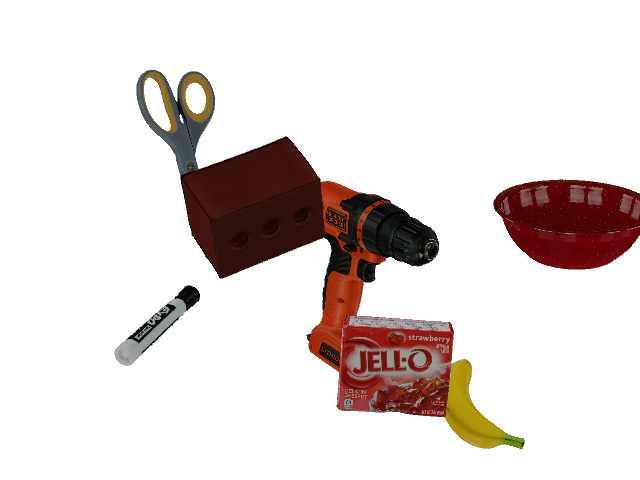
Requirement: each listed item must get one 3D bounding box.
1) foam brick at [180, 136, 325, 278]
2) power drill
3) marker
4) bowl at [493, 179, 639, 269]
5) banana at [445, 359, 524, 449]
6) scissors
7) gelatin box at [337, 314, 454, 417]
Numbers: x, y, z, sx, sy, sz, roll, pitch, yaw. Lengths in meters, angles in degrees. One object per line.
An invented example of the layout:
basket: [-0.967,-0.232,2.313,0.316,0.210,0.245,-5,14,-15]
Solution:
foam brick: [-0.042,-0.021,0.683,0.078,0.053,0.051,-23,46,-18]
power drill: [0.047,0.046,1.076,0.057,0.188,0.185,-8,22,-33]
marker: [-0.143,0.074,0.958,0.020,0.020,0.121,0,25,27]
bowl: [0.259,-0.013,1.099,0.162,0.055,0.162,-2,22,1]
banana: [0.176,0.198,1.281,0.069,0.037,0.198,9,21,-16]
scissors: [-0.127,-0.091,1.123,0.096,0.202,0.016,-33,14,-33]
gelatin box: [0.059,0.101,0.856,0.089,0.073,0.030,4,14,2]
